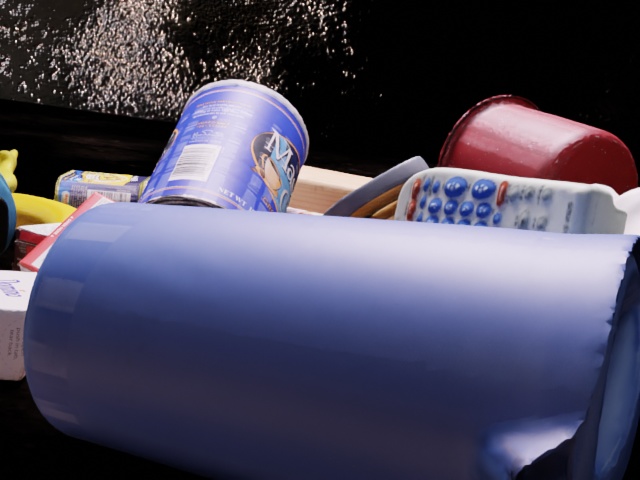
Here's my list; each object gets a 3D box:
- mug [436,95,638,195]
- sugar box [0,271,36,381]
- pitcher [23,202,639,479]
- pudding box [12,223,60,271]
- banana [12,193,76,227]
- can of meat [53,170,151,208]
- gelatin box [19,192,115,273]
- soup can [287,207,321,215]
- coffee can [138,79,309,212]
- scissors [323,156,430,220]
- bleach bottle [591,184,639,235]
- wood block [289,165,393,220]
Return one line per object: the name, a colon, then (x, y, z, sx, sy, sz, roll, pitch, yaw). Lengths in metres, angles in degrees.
mug: (0.118, -0.026, 0.614, 0.117, 0.093, 0.082, -28, 30, -21)
sugar box: (-0.240, 0.037, 0.561, 0.176, 0.048, 0.093, 9, 9, -14)
pitcher: (0.010, 0.048, 0.448, 0.243, 0.145, 0.149, 8, -28, 23)
pudding box: (-0.161, 0.011, 0.809, 0.090, 0.039, 0.113, 13, 12, 29)
banana: (-0.244, -0.016, 0.913, 0.069, 0.037, 0.198, 3, 10, -37)
can of meat: (-0.201, -0.034, 1.005, 0.084, 0.057, 0.102, 5, 8, -3)
gelatin box: (-0.123, 0.019, 0.647, 0.089, 0.030, 0.073, 27, 51, 16)
soup can: (-0.039, 0.004, 0.860, 0.102, 0.068, 0.068, 12, 10, 27)
coffee can: (-0.072, -0.036, 0.783, 0.103, 0.103, 0.140, 9, 44, 8)
scissors: (-0.005, 0.001, 0.708, 0.202, 0.016, 0.096, -32, -12, 28)
bleach bottle: (0.179, 0.043, 0.450, 0.068, 0.103, 0.251, 9, 29, -25)
wood block: (0.015, -0.009, 0.921, 0.206, 0.091, 0.090, 13, 11, 27)
